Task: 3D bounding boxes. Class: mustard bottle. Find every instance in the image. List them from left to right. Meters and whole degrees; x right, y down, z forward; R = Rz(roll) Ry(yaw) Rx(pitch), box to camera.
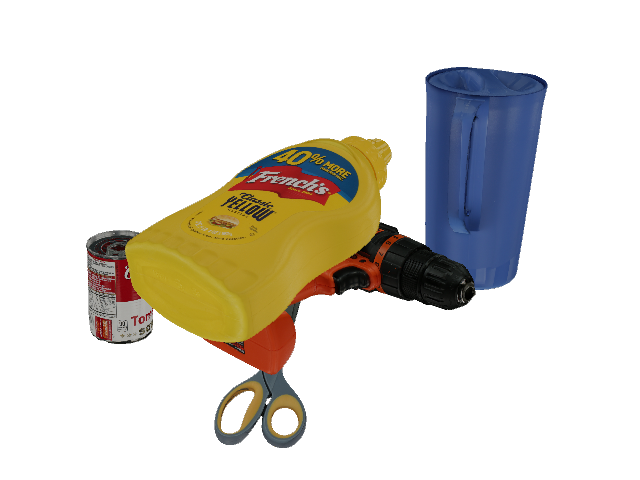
[{"bbox_3d":[-0.019,-0.015,0.652,0.096,0.058,0.191,20,41,35],"label":"mustard bottle"}]

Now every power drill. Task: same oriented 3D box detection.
[{"bbox_3d":[0.006,0.041,0.869,0.187,0.057,0.185,-24,30,-38],"label":"power drill"}]

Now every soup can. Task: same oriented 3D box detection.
[{"bbox_3d":[-0.210,0.049,1.120,0.068,0.102,0.068,3,23,-1],"label":"soup can"}]

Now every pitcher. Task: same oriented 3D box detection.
[{"bbox_3d":[0.176,-0.067,1.210,0.149,0.243,0.145,-9,24,-23],"label":"pitcher"}]

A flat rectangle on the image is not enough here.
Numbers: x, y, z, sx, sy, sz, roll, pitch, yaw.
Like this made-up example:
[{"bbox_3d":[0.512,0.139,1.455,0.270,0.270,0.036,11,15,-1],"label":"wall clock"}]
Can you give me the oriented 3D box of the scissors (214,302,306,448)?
[{"bbox_3d":[-0.032,0.130,1.063,0.096,0.016,0.201,21,50,20],"label":"scissors"}]
